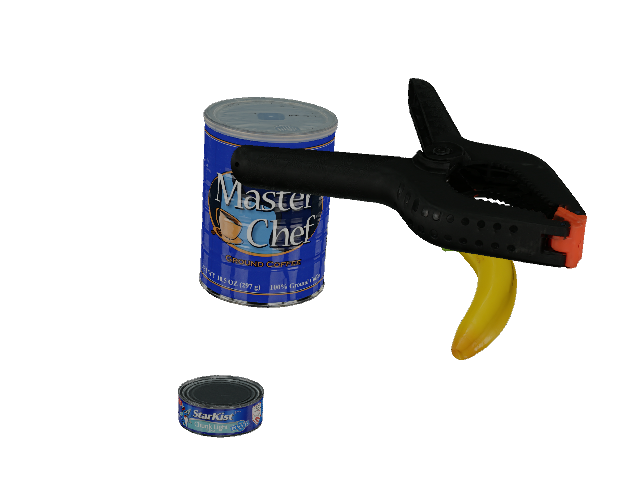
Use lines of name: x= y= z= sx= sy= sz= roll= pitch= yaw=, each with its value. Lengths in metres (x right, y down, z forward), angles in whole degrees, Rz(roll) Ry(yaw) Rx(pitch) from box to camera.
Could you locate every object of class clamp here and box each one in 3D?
clamp: x=0.059 y=-0.035 z=0.622 sx=0.164 sy=0.036 sz=0.210 roll=-22 pitch=37 yaw=-27

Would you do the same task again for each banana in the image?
banana: x=0.156 y=0.048 z=1.024 sx=0.070 sy=0.037 sz=0.197 roll=-24 pitch=25 yaw=16

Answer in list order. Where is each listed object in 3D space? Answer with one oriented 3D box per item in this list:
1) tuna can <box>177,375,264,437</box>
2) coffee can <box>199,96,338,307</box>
tuna can: x=-0.099 y=0.165 z=1.064 sx=0.086 sy=0.034 sz=0.086 roll=2 pitch=13 yaw=-1
coffee can: x=-0.043 y=-0.032 z=0.840 sx=0.103 sy=0.140 sz=0.103 roll=4 pitch=22 yaw=-2
